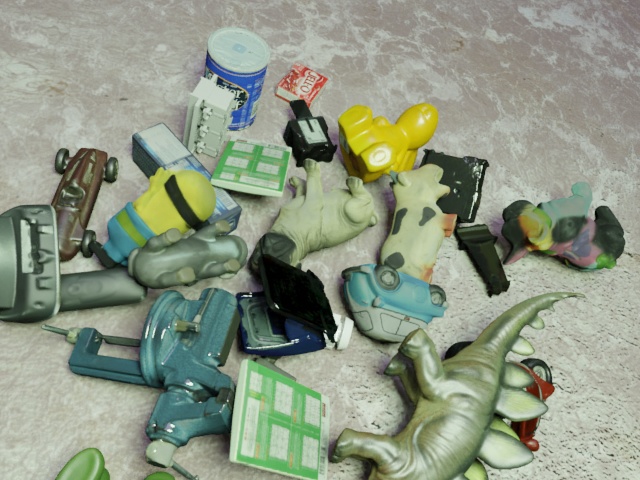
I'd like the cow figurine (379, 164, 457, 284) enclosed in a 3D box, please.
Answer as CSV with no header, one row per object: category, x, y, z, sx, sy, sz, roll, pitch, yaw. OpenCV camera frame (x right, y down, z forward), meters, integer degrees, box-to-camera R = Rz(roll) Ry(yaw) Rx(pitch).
cow figurine,0.151,-0.031,0.864,0.127,0.085,0.195,21,82,12

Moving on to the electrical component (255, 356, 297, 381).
electrical component,-0.074,0.187,0.700,0.078,0.045,0.102,33,54,7

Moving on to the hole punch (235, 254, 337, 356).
hole punch,-0.048,0.096,0.716,0.115,0.092,0.142,25,24,-30

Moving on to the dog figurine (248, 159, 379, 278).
dog figurine,-0.004,-0.002,0.829,0.172,0.121,0.190,20,69,-3

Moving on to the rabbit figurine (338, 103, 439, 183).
rabbit figurine,0.129,-0.165,0.925,0.173,0.162,0.122,-32,62,-7

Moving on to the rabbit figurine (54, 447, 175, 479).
rabbit figurine,-0.229,0.293,0.535,0.170,0.121,0.159,1,51,-20

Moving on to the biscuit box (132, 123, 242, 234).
biscuit box,-0.207,-0.088,0.828,0.059,0.062,0.203,-34,73,-33

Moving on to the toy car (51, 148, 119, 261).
toy car,-0.353,-0.061,0.772,0.089,0.053,0.202,9,57,-8

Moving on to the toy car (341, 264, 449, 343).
toy car,0.102,0.100,0.790,0.161,0.109,0.103,22,76,-16

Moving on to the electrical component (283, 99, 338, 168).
electrical component,-0.026,-0.192,0.963,0.075,0.047,0.119,-16,64,-26

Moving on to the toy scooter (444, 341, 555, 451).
toy scooter,0.260,0.224,0.767,0.184,0.075,0.135,15,56,-14

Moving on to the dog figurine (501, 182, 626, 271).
dog figurine,0.408,0.000,0.922,0.219,0.108,0.191,-28,78,-37

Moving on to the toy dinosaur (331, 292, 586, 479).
toy dinosaur,0.170,0.211,0.683,0.199,0.105,0.471,36,74,12

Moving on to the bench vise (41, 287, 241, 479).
bench vise,-0.204,0.151,0.645,0.241,0.128,0.223,6,63,11

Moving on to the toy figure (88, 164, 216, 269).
toy figure,-0.224,-0.026,0.740,0.180,0.082,0.089,-44,97,-4

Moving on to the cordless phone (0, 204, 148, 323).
cordless phone,-0.316,0.025,0.676,0.184,0.089,0.146,-5,79,-14

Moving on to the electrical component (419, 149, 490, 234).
electrical component,0.217,-0.081,0.918,0.115,0.058,0.134,15,93,26

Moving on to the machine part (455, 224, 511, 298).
machine part,0.284,0.030,0.923,0.084,0.039,0.139,0,56,-23

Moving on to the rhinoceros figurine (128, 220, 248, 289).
rhinoceros figurine,-0.162,0.027,0.718,0.190,0.112,0.073,-11,75,-58
